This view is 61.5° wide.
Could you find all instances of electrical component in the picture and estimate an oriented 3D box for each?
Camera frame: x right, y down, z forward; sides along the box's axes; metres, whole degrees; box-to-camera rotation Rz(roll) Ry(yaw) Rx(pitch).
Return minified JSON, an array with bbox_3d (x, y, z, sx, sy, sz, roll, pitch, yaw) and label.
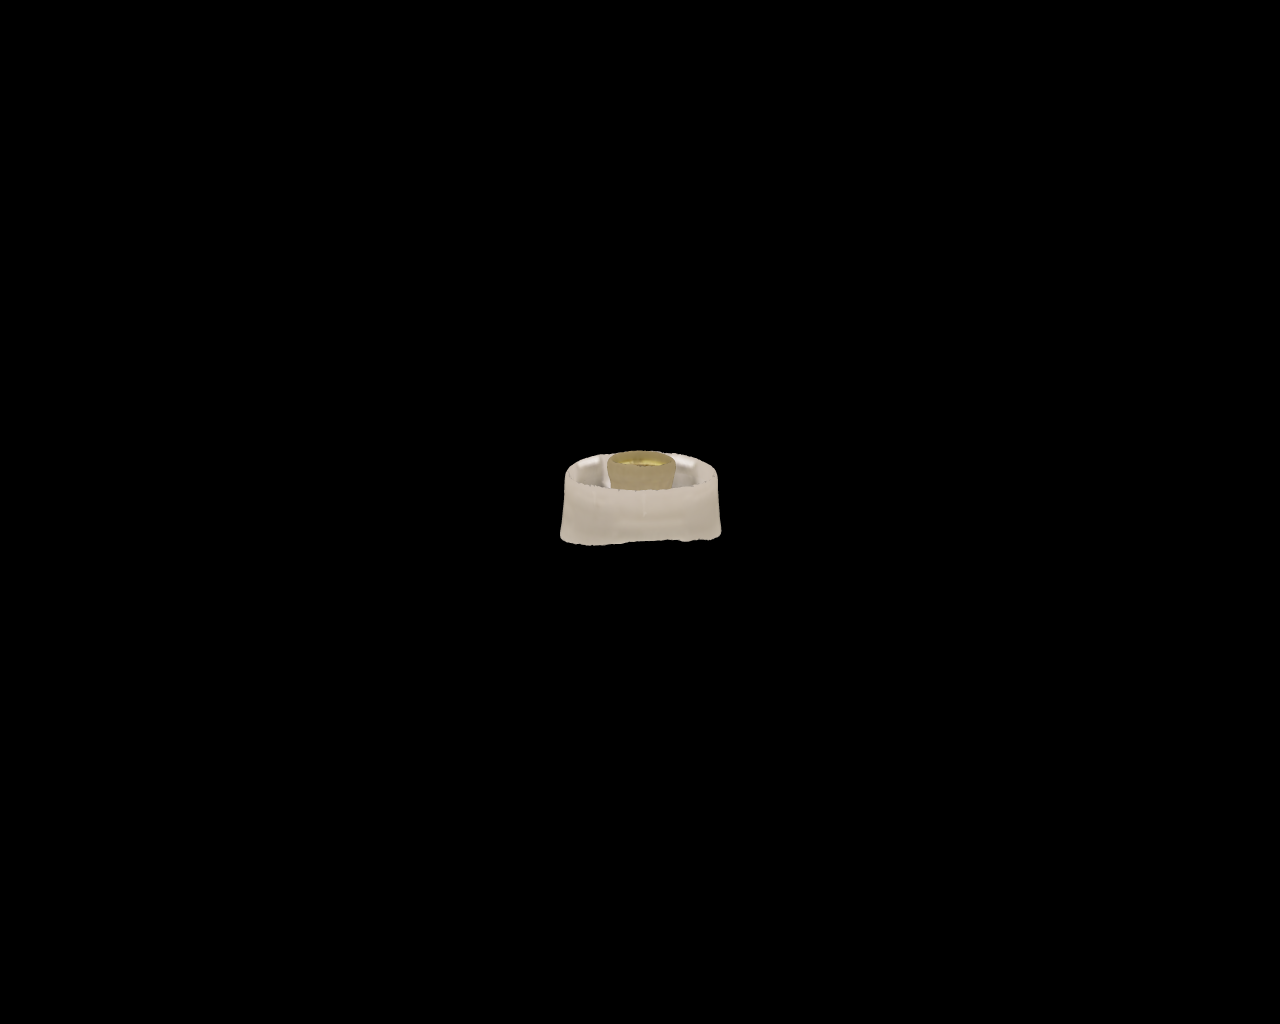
[{"bbox_3d":[0.001,-0.003,0.650,0.099,0.064,0.099,0,18,0],"label":"electrical component"}]
